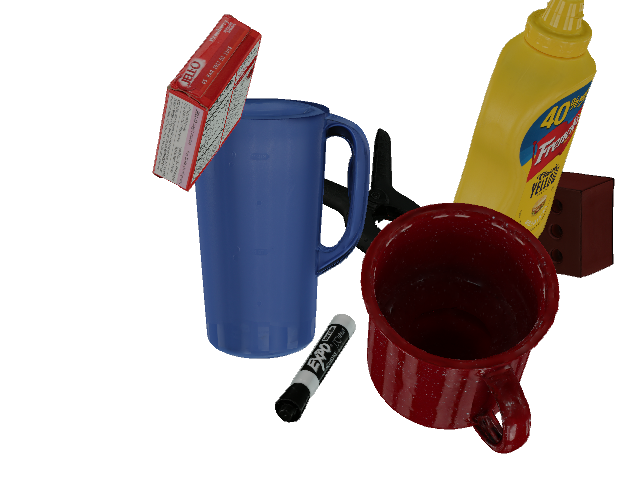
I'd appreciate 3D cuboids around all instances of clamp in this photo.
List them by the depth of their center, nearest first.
[{"bbox_3d":[0.047,-0.039,1.197,0.164,0.210,0.036,-14,-37,-23],"label":"clamp"}]

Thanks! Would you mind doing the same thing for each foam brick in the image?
[{"bbox_3d":[0.212,-0.014,0.901,0.051,0.078,0.053,-20,23,-41],"label":"foam brick"}]

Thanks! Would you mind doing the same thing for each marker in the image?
[{"bbox_3d":[-0.003,0.087,0.739,0.020,0.020,0.121,0,25,22],"label":"marker"}]

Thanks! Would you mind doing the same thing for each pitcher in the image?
[{"bbox_3d":[-0.048,-0.014,1.032,0.144,0.243,0.149,-12,19,-36],"label":"pitcher"}]

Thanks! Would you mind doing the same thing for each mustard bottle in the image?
[{"bbox_3d":[0.139,-0.078,0.711,0.058,0.192,0.096,36,46,28],"label":"mustard bottle"}]

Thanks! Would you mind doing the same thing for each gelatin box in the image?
[{"bbox_3d":[-0.072,-0.085,0.665,0.030,0.073,0.089,28,-35,4],"label":"gelatin box"}]

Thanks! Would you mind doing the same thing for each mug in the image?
[{"bbox_3d":[0.070,0.051,0.525,0.093,0.117,0.081,-21,-32,-14],"label":"mug"}]
